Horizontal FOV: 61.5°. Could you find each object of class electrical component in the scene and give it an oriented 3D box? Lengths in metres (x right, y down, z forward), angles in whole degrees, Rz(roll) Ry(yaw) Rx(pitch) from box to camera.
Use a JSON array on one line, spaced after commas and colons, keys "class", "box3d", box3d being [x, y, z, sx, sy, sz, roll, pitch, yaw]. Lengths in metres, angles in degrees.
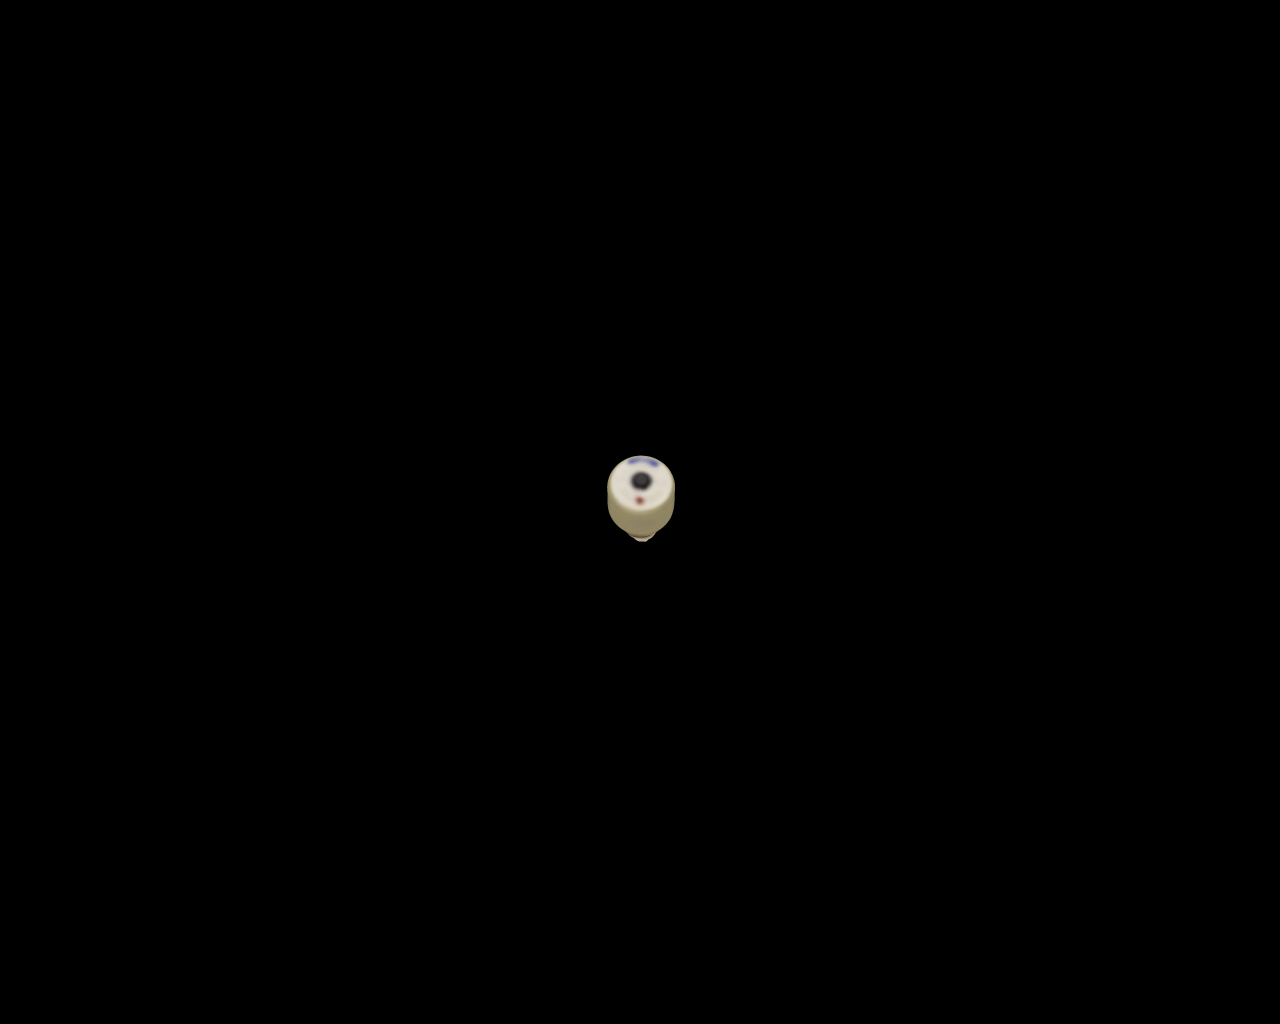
[{"class": "electrical component", "box3d": [0.001, -0.003, 0.650, 0.040, 0.040, 0.078, 0, -26, 0]}]
